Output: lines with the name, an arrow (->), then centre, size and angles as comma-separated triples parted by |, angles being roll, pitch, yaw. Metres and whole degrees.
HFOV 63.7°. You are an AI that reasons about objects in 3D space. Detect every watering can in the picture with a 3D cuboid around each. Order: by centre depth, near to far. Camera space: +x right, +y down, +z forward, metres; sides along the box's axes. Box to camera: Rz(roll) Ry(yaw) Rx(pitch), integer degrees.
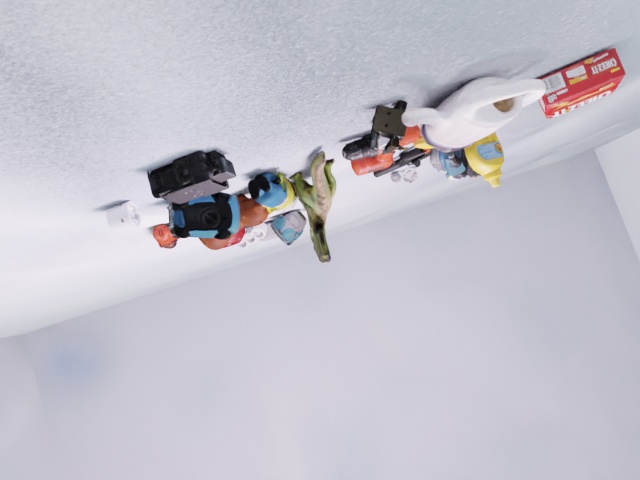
watering can -> 0.267, -0.241, 0.994 | 0.349, 0.104, 0.222 | -17, 176, -20

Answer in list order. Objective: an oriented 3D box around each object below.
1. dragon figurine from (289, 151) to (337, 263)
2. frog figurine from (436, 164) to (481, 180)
dragon figurine -> 0.004, -0.065, 1.286 | 0.122, 0.244, 0.408 | -13, 177, -4
frog figurine -> 0.433, -0.261, 1.652 | 0.137, 0.120, 0.162 | -26, -150, 1
